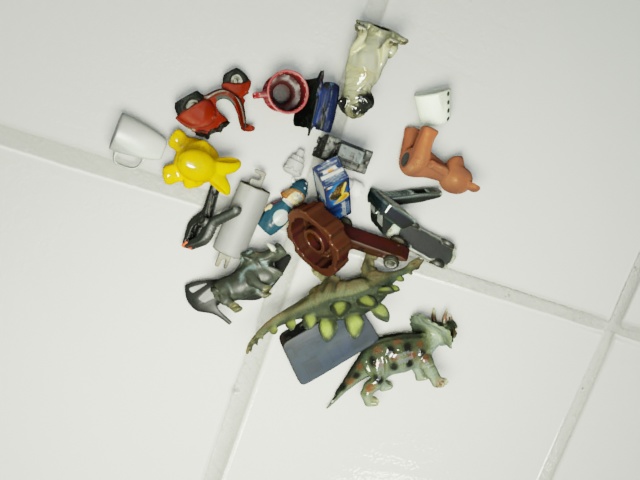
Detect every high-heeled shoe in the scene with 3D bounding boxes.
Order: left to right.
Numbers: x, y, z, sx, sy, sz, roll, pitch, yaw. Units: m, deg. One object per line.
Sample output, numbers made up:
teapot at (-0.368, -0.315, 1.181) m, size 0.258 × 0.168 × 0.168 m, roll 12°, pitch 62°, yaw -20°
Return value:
high-heeled shoe at (-0.196, 0.088, 1.280) m, size 0.145 × 0.086 × 0.249 m, roll 42°, pitch 72°, yaw 11°

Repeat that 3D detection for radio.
radio at (0.019, 0.247, 1.350) m, size 0.230 × 0.073 × 0.131 m, roll -30°, pitch 107°, yaw -7°

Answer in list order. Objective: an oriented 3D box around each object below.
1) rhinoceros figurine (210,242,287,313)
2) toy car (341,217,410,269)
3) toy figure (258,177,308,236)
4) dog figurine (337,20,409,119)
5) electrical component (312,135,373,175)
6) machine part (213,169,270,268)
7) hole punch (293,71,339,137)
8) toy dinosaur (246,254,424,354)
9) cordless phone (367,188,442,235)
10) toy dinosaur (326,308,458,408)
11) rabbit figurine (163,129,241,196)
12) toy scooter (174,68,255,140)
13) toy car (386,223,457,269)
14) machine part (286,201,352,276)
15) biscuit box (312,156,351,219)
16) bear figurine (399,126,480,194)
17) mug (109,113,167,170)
rhinoceros figurine at (-0.153, 0.081, 1.207) m, size 0.190 × 0.073 × 0.112 m, roll -35°, pitch 74°, yaw -7°
toy car at (0.114, 0.010, 1.288) m, size 0.202 × 0.089 × 0.053 m, roll 19°, pitch 133°, yaw 2°
toy figure at (-0.079, -0.079, 1.263) m, size 0.154 × 0.058 × 0.064 m, roll -48°, pitch 147°, yaw -1°
dog figurine at (0.104, -0.380, 1.211) m, size 0.121 × 0.172 × 0.190 m, roll 28°, pitch 122°, yaw 12°
electrical component at (0.053, -0.195, 1.225) m, size 0.115 × 0.134 × 0.058 m, roll 16°, pitch 97°, yaw -17°
machine part at (-0.180, -0.046, 1.235) m, size 0.079 × 0.079 × 0.243 m, roll 22°, pitch 95°, yaw -17°
hole punch at (0.005, -0.298, 1.206) m, size 0.092 × 0.116 × 0.142 m, roll 11°, pitch 100°, yaw -24°
toy dinosaur at (0.039, 0.139, 1.255) m, size 0.471 × 0.199 × 0.104 m, roll -21°, pitch 125°, yaw -9°
cordless phone at (0.215, -0.084, 1.280) m, size 0.184 × 0.147 × 0.088 m, roll -10°, pitch 112°, yaw -7°
toy dinosaur at (0.189, 0.302, 1.385) m, size 0.405 × 0.131 × 0.192 m, roll -17°, pitch 94°, yaw -5°
rabbit figurine at (-0.258, -0.152, 1.143) m, size 0.162 × 0.173 × 0.122 m, roll 24°, pitch 92°, yaw -13°
toy scooter at (-0.217, -0.278, 1.177) m, size 0.184 × 0.075 × 0.135 m, roll -32°, pitch 109°, yaw -9°
toy car at (0.261, 0.007, 1.362) m, size 0.201 × 0.056 × 0.073 m, roll 27°, pitch 89°, yaw -19°
machine part at (-0.003, -0.004, 1.229) m, size 0.056 × 0.179 × 0.179 m, roll -35°, pitch 110°, yaw -30°
biscuit box at (0.030, -0.108, 1.210) m, size 0.063 × 0.202 × 0.059 m, roll -27°, pitch 70°, yaw -5°
bear figurine at (0.294, -0.187, 1.293) m, size 0.196 × 0.120 × 0.131 m, roll 12°, pitch 96°, yaw -17°
mug at (-0.389, -0.202, 1.149) m, size 0.107 × 0.081 × 0.109 m, roll 18°, pitch 93°, yaw -25°
